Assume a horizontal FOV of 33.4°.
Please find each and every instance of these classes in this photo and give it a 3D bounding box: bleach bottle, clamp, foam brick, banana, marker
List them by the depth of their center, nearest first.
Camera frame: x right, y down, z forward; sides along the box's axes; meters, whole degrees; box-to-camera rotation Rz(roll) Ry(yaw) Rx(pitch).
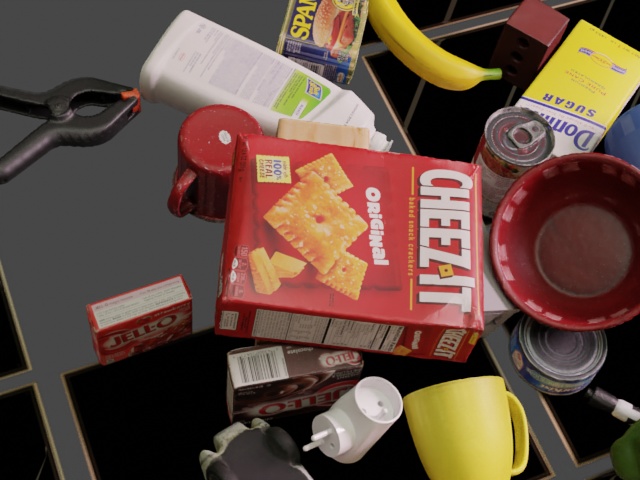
[{"bbox_3d":[0.295,0.165,0.962,0.121,0.020,0.020,27,61,9],"label":"marker"},{"bbox_3d":[-0.267,-0.128,1.060,0.171,0.039,0.120,-22,70,-22],"label":"clamp"},{"bbox_3d":[-0.049,-0.136,1.075,0.251,0.068,0.102,27,67,6],"label":"bleach bottle"},{"bbox_3d":[0.221,-0.209,1.136,0.053,0.078,0.051,34,61,12],"label":"foam brick"},{"bbox_3d":[0.102,-0.219,1.156,0.198,0.037,0.069,43,47,16],"label":"banana"}]

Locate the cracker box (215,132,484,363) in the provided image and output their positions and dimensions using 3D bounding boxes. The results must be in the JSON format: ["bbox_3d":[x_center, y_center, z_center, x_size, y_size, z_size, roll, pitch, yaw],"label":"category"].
[{"bbox_3d":[0.026,0.005,0.890,0.213,0.072,0.164,7,60,-5],"label":"cracker box"}]

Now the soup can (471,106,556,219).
[{"bbox_3d":[0.182,-0.073,1.039,0.068,0.102,0.068,3,60,-5],"label":"soup can"}]

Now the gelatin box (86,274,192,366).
[{"bbox_3d":[-0.157,0.071,0.936,0.089,0.073,0.030,-19,64,-16],"label":"gelatin box"}]

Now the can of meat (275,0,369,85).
[{"bbox_3d":[0.002,-0.219,1.131,0.084,0.057,0.102,14,60,-1],"label":"can of meat"}]

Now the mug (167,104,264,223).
[{"bbox_3d":[-0.103,-0.069,1.018,0.093,0.081,0.117,39,63,15],"label":"mug"}]

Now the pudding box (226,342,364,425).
[{"bbox_3d":[-0.024,0.120,0.914,0.113,0.090,0.039,-7,60,-9],"label":"pudding box"}]

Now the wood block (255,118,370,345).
[{"bbox_3d":[-0.006,0.001,0.983,0.090,0.091,0.206,6,59,-4],"label":"wood block"}]

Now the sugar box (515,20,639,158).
[{"bbox_3d":[0.268,-0.146,1.124,0.093,0.048,0.176,32,61,12],"label":"sugar box"}]

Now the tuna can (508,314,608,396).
[{"bbox_3d":[0.220,0.098,0.985,0.086,0.034,0.086,3,60,-5],"label":"tuna can"}]

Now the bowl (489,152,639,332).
[{"bbox_3d":[0.237,0.005,0.965,0.162,0.055,0.162,-3,80,17],"label":"bowl"}]

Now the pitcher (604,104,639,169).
[{"bbox_3d":[0.367,-0.016,1.018,0.145,0.149,0.243,-29,54,27],"label":"pitcher"}]
